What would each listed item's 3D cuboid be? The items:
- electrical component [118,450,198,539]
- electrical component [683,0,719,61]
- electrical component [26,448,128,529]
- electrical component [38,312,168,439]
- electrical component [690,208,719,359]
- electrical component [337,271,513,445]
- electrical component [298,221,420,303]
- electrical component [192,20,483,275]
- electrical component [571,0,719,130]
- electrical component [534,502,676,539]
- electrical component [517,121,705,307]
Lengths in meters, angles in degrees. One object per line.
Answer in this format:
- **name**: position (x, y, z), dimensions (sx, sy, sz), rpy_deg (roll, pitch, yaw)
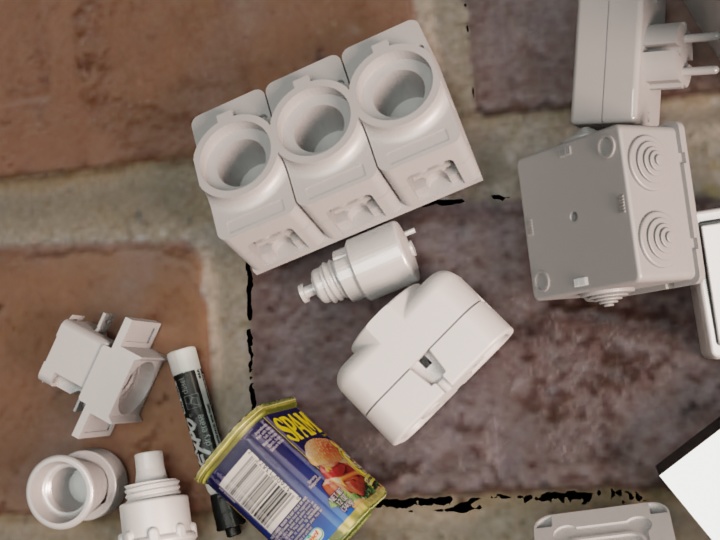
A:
- **electrical component**: position (-0.128, 0.144, 0.667), dimensions (0.048, 0.048, 0.062), rpy_deg (-12, 76, 12)
- **electrical component**: position (0.209, -0.161, 0.541), dimensions (0.060, 0.186, 0.105), rpy_deg (-29, 80, 9)
- **electrical component**: position (-0.175, 0.135, 0.672), dimensions (0.045, 0.055, 0.045), rpy_deg (-1, 86, 12)
- **electrical component**: position (-0.164, 0.063, 0.683), dimensions (0.064, 0.042, 0.081), rpy_deg (25, 90, 17)
- **electrical component**: position (0.216, 0.012, 0.589), dimensions (0.062, 0.061, 0.096), rpy_deg (-9, 84, 12)
- **electrical component**: position (0.035, 0.048, 0.632), dimensions (0.095, 0.054, 0.059), rpy_deg (-46, 78, 6)
- **electrical component**: position (0.000, 0.000, 0.651), dimensions (0.078, 0.040, 0.040), rpy_deg (-23, 81, 10)
- **electrical component**: position (-0.017, -0.073, 0.636), dimensions (0.150, 0.061, 0.089), rpy_deg (-22, 62, 10)
- **electrical component**: position (0.165, -0.120, 0.609), dimensions (0.076, 0.047, 0.083), rpy_deg (2, 86, 31)
- **electrical component**: position (0.135, 0.183, 0.565), dimensions (0.078, 0.113, 0.057), rpy_deg (-10, 115, 12)
- **electrical component**: position (0.135, -0.030, 0.594), dimensions (0.048, 0.100, 0.099), rpy_deg (-3, 83, -32)
